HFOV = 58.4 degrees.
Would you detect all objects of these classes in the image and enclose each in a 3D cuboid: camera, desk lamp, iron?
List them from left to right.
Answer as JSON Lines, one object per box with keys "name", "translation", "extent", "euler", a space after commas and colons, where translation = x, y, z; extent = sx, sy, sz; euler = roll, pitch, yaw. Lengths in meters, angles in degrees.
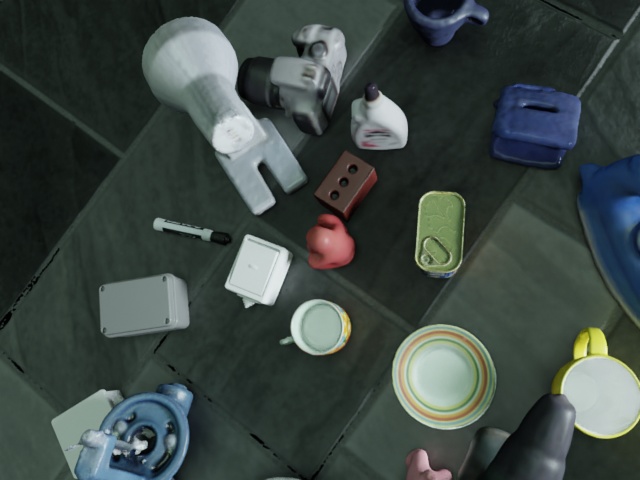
{"name": "desk lamp", "translation": [-0.122, -0.162, 0.761], "extent": [0.118, 0.214, 0.203], "euler": [-35, 75, 3]}
{"name": "camera", "translation": [-0.044, -0.240, 0.820], "extent": [0.136, 0.101, 0.143], "euler": [14, 82, 13]}
{"name": "iron", "translation": [0.397, 0.008, 0.667], "extent": [0.118, 0.141, 0.258], "euler": [-15, 77, 8]}

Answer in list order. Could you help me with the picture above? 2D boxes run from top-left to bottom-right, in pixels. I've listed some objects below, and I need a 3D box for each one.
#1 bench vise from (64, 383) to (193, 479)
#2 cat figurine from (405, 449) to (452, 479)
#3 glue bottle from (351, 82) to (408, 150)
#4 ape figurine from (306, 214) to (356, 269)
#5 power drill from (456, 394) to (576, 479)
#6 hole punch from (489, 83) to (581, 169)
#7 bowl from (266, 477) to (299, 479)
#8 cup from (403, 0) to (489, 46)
{"name": "bench vise", "translation": [-0.222, 0.284, 0.691], "extent": [0.121, 0.220, 0.207], "euler": [-8, 78, 9]}
{"name": "cat figurine", "translation": [0.103, 0.322, 0.675], "extent": [0.067, 0.118, 0.128], "euler": [31, 86, 15]}
{"name": "glue bottle", "translation": [0.072, -0.162, 0.745], "extent": [0.078, 0.173, 0.037], "euler": [-3, 79, 11]}
{"name": "ape figurine", "translation": [0.007, 0.003, 0.768], "extent": [0.076, 0.092, 0.078], "euler": [33, 87, 15]}
{"name": "power drill", "translation": [0.199, 0.267, 0.620], "extent": [0.075, 0.208, 0.230], "euler": [22, 84, 14]}
{"name": "hole punch", "translation": [0.278, -0.157, 0.747], "extent": [0.108, 0.091, 0.101], "euler": [13, 82, 13]}
{"name": "bowl", "translation": [-0.037, 0.376, 0.713], "extent": [0.167, 0.075, 0.167], "euler": [-2, 79, 10]}
{"name": "cup", "translation": [0.176, -0.310, 0.794], "extent": [0.117, 0.095, 0.092], "euler": [26, 85, 15]}
